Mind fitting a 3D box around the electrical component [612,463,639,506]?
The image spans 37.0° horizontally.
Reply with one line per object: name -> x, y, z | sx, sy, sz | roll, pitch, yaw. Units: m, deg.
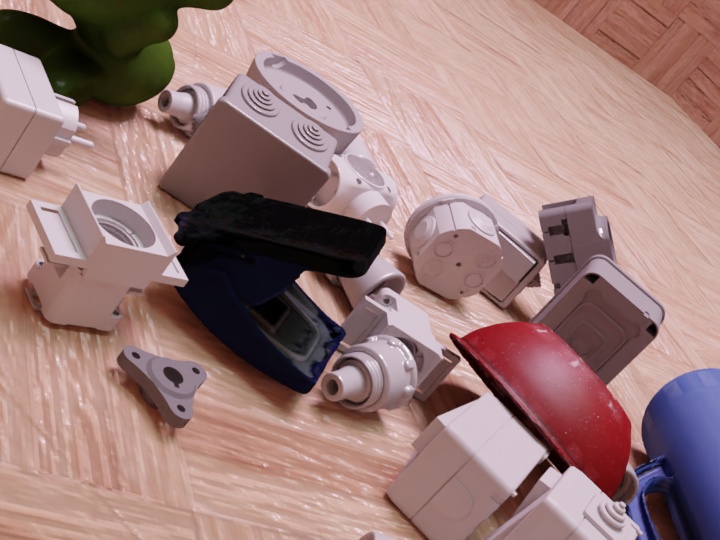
electrical component -> 0.180, 0.148, 0.794 | 0.040, 0.040, 0.046 | 33, 18, -15

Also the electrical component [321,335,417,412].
electrical component -> 0.002, 0.067, 0.663 | 0.062, 0.048, 0.048 | -8, 51, -53

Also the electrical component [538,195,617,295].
electrical component -> 0.197, -0.017, 0.959 | 0.050, 0.056, 0.089 | -40, 118, -71

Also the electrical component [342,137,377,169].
electrical component -> -0.012, -0.101, 0.959 | 0.040, 0.040, 0.078 | 25, 27, -33

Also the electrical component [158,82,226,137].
electrical component -> -0.125, -0.122, 0.820 | 0.062, 0.043, 0.043 | 9, 38, -49

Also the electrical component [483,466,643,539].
electrical component -> 0.106, 0.153, 0.594 | 0.061, 0.096, 0.062 | 44, 23, 13

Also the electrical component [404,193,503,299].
electrical component -> 0.079, -0.020, 0.898 | 0.080, 0.080, 0.051 | 29, 30, -25

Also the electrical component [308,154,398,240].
electrical component -> 0.001, -0.054, 0.886 | 0.077, 0.044, 0.079 | 10, 37, -51

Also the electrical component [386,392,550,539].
electrical component -> 0.065, 0.116, 0.645 | 0.061, 0.061, 0.096 | 45, 23, 11

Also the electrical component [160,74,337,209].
electrical component -> -0.074, -0.074, 0.737 | 0.100, 0.099, 0.048 | 34, 36, -13

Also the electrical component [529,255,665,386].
electrical component -> 0.186, 0.052, 0.886 | 0.078, 0.113, 0.057 | 41, 25, 4

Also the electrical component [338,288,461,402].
electrical component -> 0.023, 0.048, 0.734 | 0.081, 0.042, 0.063 | 34, 20, -17

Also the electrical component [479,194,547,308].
electrical component -> 0.128, -0.012, 0.982 | 0.096, 0.061, 0.061 | 39, 22, -1

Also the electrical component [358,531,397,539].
electrical component -> 0.022, 0.171, 0.497 | 0.077, 0.043, 0.079 | 37, 22, -6

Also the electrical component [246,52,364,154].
electrical component -> -0.058, -0.127, 0.908 | 0.108, 0.060, 0.108 | 30, 25, -16

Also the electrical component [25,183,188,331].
electrical component -> -0.135, -0.004, 0.554 | 0.081, 0.063, 0.042 | 14, 31, -46

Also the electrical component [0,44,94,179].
electrical component -> -0.196, -0.091, 0.645 | 0.077, 0.047, 0.065 | 17, 32, -44

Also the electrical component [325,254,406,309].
electrical component -> 0.000, 0.000, 0.783 | 0.045, 0.045, 0.055 | 5, 40, -54
